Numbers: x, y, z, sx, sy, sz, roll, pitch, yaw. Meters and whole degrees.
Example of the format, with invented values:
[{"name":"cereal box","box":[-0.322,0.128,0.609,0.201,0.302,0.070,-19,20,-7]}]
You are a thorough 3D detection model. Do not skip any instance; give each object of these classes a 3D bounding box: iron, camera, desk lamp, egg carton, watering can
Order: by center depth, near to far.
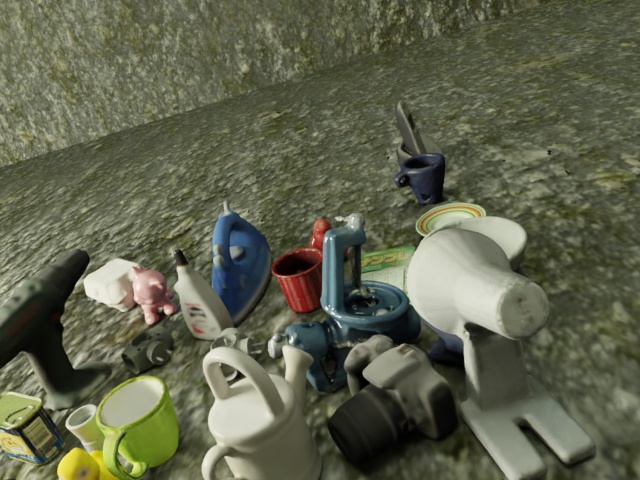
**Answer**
[{"name":"desk lamp","box":[0.191,0.107,0.622,0.118,0.214,0.202,-22,26,-8]},{"name":"watering can","box":[-0.069,0.191,0.643,0.100,0.194,0.173,-8,28,20]},{"name":"camera","box":[0.067,0.185,0.677,0.137,0.101,0.142,-30,29,-23]},{"name":"iron","box":[-0.166,0.032,1.072,0.118,0.142,0.258,-15,26,6]},{"name":"egg carton","box":[-0.421,0.093,1.194,0.149,0.069,0.107,8,36,42]}]

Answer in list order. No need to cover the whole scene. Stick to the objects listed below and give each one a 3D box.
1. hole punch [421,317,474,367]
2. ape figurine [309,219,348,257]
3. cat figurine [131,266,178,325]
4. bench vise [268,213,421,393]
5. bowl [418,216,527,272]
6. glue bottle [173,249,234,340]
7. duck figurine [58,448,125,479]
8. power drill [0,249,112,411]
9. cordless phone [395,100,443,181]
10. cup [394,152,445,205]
[{"name":"hole punch","box":[0.200,0.106,0.758,0.100,0.091,0.109,6,35,40]},{"name":"ape figurine","box":[0.010,0.004,1.074,0.077,0.092,0.076,-15,26,6]},{"name":"cat figurine","box":[-0.322,0.090,1.084,0.067,0.118,0.127,-26,27,-17]},{"name":"bench vise","box":[0.029,0.086,0.756,0.208,0.220,0.121,-33,30,-28]},{"name":"bowl","box":[0.240,0.033,0.893,0.167,0.075,0.167,-14,26,7]},{"name":"glue bottle","box":[-0.206,0.089,0.950,0.078,0.173,0.037,-5,29,25]},{"name":"duck figurine","box":[-0.286,0.293,0.704,0.077,0.086,0.104,-18,26,-1]},{"name":"power drill","box":[-0.426,0.155,0.919,0.075,0.209,0.230,2,32,34]},{"name":"cordless phone","box":[0.219,-0.243,1.316,0.094,0.185,0.148,-8,28,20]},{"name":"cup","box":[0.209,-0.115,1.178,0.118,0.095,0.091,-28,28,-19]}]
